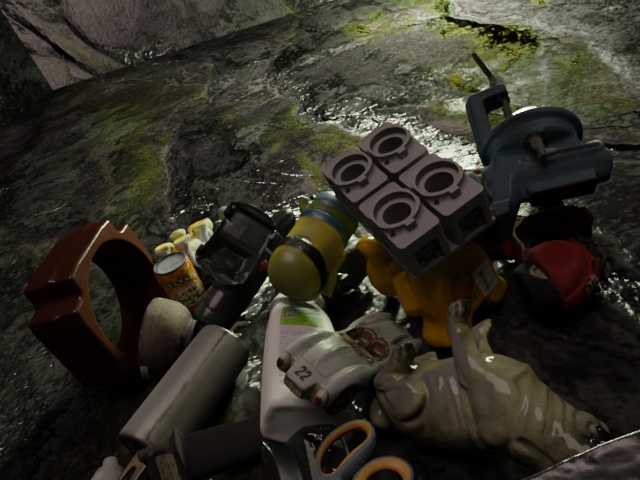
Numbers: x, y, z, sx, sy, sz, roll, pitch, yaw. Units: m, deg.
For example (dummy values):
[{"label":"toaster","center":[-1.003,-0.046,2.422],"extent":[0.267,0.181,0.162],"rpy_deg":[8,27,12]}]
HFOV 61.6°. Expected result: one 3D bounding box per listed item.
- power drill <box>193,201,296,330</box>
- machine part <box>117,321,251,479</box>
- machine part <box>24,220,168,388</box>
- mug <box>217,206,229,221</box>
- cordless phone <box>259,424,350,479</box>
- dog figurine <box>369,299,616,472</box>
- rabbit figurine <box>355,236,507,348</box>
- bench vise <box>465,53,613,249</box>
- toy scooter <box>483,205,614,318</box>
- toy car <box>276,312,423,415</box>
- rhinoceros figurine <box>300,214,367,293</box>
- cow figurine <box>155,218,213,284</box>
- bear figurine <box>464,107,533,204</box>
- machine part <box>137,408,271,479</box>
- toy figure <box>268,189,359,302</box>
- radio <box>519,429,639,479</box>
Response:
[{"label":"power drill","center":[-0.103,0.018,0.759],"extent":[0.232,0.086,0.207],"rpy_deg":[-57,-1,-16]},{"label":"machine part","center":[-0.162,0.189,0.660],"extent":[0.079,0.079,0.243],"rpy_deg":[2,41,33]},{"label":"machine part","center":[-0.307,0.091,0.772],"extent":[0.087,0.200,0.201],"rpy_deg":[-17,34,13]},{"label":"mug","center":[-0.143,-0.007,0.905],"extent":[0.081,0.109,0.107],"rpy_deg":[-40,23,-17]},{"label":"cordless phone","center":[0.042,0.232,0.495],"extent":[0.184,0.088,0.147],"rpy_deg":[-13,32,-5]},{"label":"dog figurine","center":[0.150,0.175,0.489],"extent":[0.172,0.121,0.191],"rpy_deg":[-50,48,19]},{"label":"rabbit figurine","center":[0.111,0.041,0.663],"extent":[0.122,0.162,0.173],"rpy_deg":[-50,22,-16]},{"label":"bench vise","center":[0.222,-0.110,0.670],"extent":[0.224,0.128,0.241],"rpy_deg":[-21,52,24]},{"label":"toy scooter","center":[0.285,0.013,0.644],"extent":[0.135,0.075,0.184],"rpy_deg":[-22,29,4]},{"label":"toy car","center":[0.038,0.124,0.572],"extent":[0.074,0.056,0.201],"rpy_deg":[38,26,30]},{"label":"rhinoceros figurine","center":[0.017,0.002,0.819],"extent":[0.112,0.073,0.191],"rpy_deg":[-34,35,-14]},{"label":"cow figurine","center":[-0.211,0.021,0.927],"extent":[0.068,0.098,0.167],"rpy_deg":[-21,14,14]},{"label":"bear figurine","center":[0.254,-0.093,0.765],"extent":[0.196,0.131,0.120],"rpy_deg":[-19,29,-5]},{"label":"machine part","center":[-0.118,0.235,0.582],"extent":[0.139,0.084,0.039],"rpy_deg":[-19,7,-9]},{"label":"toy figure","center":[-0.005,-0.003,0.700],"extent":[0.082,0.089,0.180],"rpy_deg":[13,60,37]},{"label":"radio","center":[0.186,0.212,0.369],"extent":[0.230,0.130,0.073],"rpy_deg":[-24,35,-1]}]
